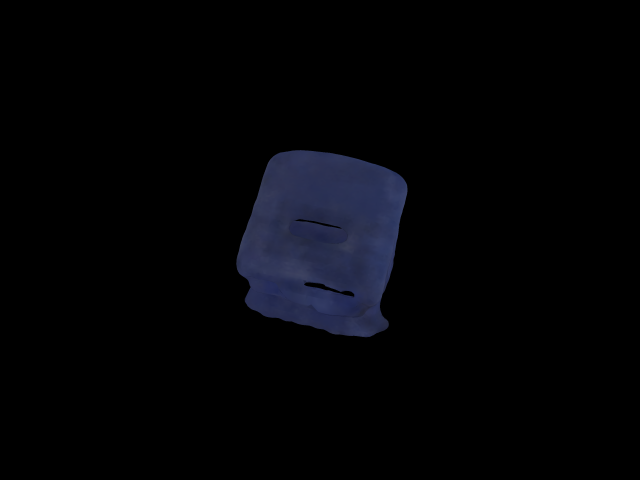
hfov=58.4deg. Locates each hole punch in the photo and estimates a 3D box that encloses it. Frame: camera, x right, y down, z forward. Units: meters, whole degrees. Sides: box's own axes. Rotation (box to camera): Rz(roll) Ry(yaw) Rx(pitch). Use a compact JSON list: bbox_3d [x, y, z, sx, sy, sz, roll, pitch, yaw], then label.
[{"bbox_3d":[0.004,0.001,0.400,0.108,0.091,0.101,11,47,11],"label":"hole punch"}]
